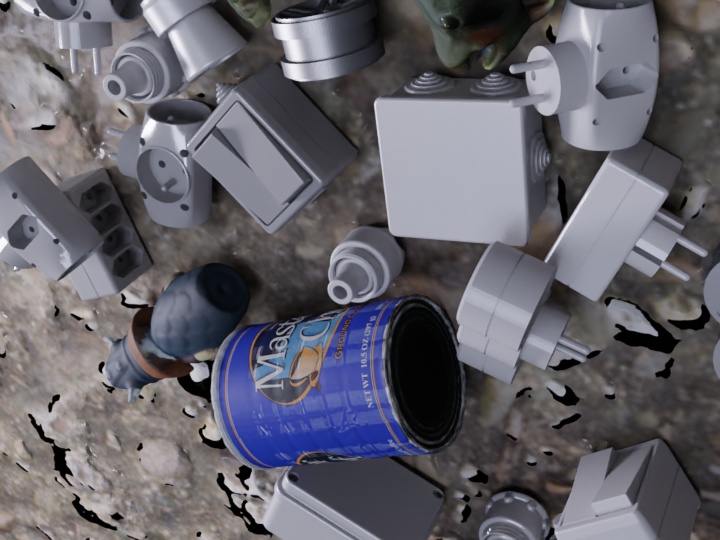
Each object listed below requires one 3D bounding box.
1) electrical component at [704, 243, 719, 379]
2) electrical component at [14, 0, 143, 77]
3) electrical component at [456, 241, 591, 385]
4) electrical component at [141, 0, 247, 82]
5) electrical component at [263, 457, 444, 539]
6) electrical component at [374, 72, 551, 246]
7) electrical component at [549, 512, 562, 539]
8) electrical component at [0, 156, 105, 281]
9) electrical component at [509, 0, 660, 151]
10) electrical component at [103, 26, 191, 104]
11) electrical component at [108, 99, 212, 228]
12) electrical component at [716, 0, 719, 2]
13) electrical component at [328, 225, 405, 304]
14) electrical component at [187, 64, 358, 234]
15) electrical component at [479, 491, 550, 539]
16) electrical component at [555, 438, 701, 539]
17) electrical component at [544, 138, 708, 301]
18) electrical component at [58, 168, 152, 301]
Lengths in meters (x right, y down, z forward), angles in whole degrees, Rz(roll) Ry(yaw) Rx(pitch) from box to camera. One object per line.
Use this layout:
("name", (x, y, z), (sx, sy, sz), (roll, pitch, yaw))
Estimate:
("electrical component", (0.225, 0.052, 0.603), (0.052, 0.073, 0.138), (-3, 116, 28))
("electrical component", (-0.181, -0.166, 0.699), (0.077, 0.044, 0.079), (8, 111, 23))
("electrical component", (0.101, 0.035, 0.635), (0.074, 0.052, 0.138), (25, 166, 13))
("electrical component", (-0.104, -0.152, 0.672), (0.045, 0.045, 0.055), (-26, 103, 35))
("electrical component", (-0.004, 0.174, 0.788), (0.113, 0.078, 0.057), (31, 130, 8))
("electrical component", (0.062, -0.066, 0.634), (0.100, 0.048, 0.099), (5, 120, 25))
("electrical component", (0.150, 0.197, 0.744), (0.043, 0.043, 0.062), (-8, 112, 31))
("electrical component", (-0.228, -0.026, 0.746), (0.077, 0.043, 0.079), (49, 127, -5))
("electrical component", (0.115, -0.104, 0.572), (0.079, 0.043, 0.077), (-13, 120, -17))
("electrical component", (-0.141, -0.127, 0.693), (0.048, 0.062, 0.048), (12, 122, 20))
("electrical component", (-0.138, -0.077, 0.733), (0.079, 0.044, 0.077), (17, 124, 18))
("electrical component", (0.160, -0.159, 0.536), (0.065, 0.044, 0.044), (17, 124, 24))
("electrical component", (0.000, 0.000, 0.695), (0.043, 0.062, 0.043), (12, 122, 21))
("electrical component", (-0.062, -0.080, 0.681), (0.096, 0.061, 0.062), (46, 127, -4))
("electrical component", (0.103, 0.189, 0.751), (0.048, 0.062, 0.048), (13, 123, 20))
("electrical component", (0.167, 0.157, 0.679), (0.062, 0.096, 0.061), (-26, 102, 35))
("electrical component", (0.159, -0.021, 0.611), (0.076, 0.047, 0.083), (31, 127, 8))
("electrical component", (-0.211, -0.023, 0.799), (0.076, 0.047, 0.083), (-11, 112, 32))
